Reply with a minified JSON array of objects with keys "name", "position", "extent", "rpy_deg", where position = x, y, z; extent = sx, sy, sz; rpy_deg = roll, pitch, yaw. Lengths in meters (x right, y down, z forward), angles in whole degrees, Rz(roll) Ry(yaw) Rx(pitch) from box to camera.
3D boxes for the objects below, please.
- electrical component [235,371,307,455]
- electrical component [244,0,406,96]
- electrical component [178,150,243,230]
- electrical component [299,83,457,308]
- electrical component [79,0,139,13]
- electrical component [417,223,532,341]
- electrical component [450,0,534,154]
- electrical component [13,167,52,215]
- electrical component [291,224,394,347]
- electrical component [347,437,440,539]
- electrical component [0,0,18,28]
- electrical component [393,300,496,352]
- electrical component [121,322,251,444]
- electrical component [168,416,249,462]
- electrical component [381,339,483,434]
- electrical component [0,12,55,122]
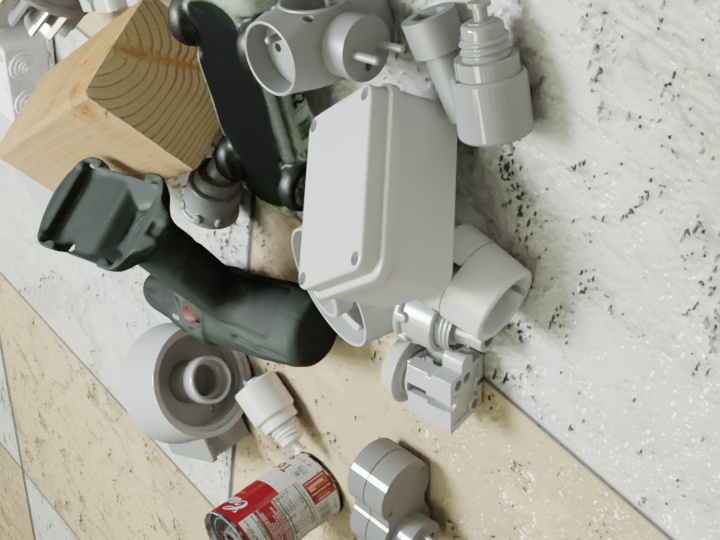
[{"name":"electrical component","position":[-0.072,0.122,0.915],"extent":[0.078,0.040,0.040],"rpy_deg":[54,147,7]},{"name":"electrical component","position":[-0.010,-0.127,0.599],"extent":[0.079,0.077,0.044],"rpy_deg":[25,134,40]},{"name":"electrical component","position":[-0.109,-0.065,0.813],"extent":[0.048,0.048,0.062],"rpy_deg":[46,138,20]},{"name":"electrical component","position":[0.009,-0.040,0.611],"extent":[0.078,0.057,0.113],"rpy_deg":[-20,62,57]},{"name":"electrical component","position":[-0.177,-0.220,0.765],"extent":[0.078,0.058,0.057],"rpy_deg":[17,131,47]},{"name":"electrical component","position":[0.067,0.008,0.627],"extent":[0.047,0.055,0.055],"rpy_deg":[38,142,23]},{"name":"electrical component","position":[0.066,-0.100,0.553],"extent":[0.040,0.040,0.078],"rpy_deg":[19,130,45]},{"name":"electrical component","position":[-0.265,-0.092,0.985],"extent":[0.108,0.056,0.109],"rpy_deg":[60,147,-1]},{"name":"electrical component","position":[0.000,0.000,0.722],"extent":[0.099,0.064,0.099],"rpy_deg":[50,158,28]},{"name":"electrical component","position":[0.035,0.199,0.822],"extent":[0.074,0.052,0.138],"rpy_deg":[29,137,37]},{"name":"electrical component","position":[-0.338,-0.241,0.921],"extent":[0.108,0.108,0.060],"rpy_deg":[37,147,31]},{"name":"electrical component","position":[0.055,0.031,0.671],"extent":[0.062,0.048,0.048],"rpy_deg":[24,134,32]},{"name":"electrical component","position":[-0.145,0.096,0.934],"extent":[0.060,0.108,0.108],"rpy_deg":[-11,107,49]},{"name":"electrical component","position":[-0.159,0.130,1.028],"extent":[0.100,0.048,0.099],"rpy_deg":[-3,113,54]},{"name":"electrical component","position":[0.048,0.072,0.711],"extent":[0.055,0.048,0.066],"rpy_deg":[23,133,32]},{"name":"electrical component","position":[-0.324,-0.194,0.989],"extent":[0.100,0.048,0.099],"rpy_deg":[40,144,27]}]
